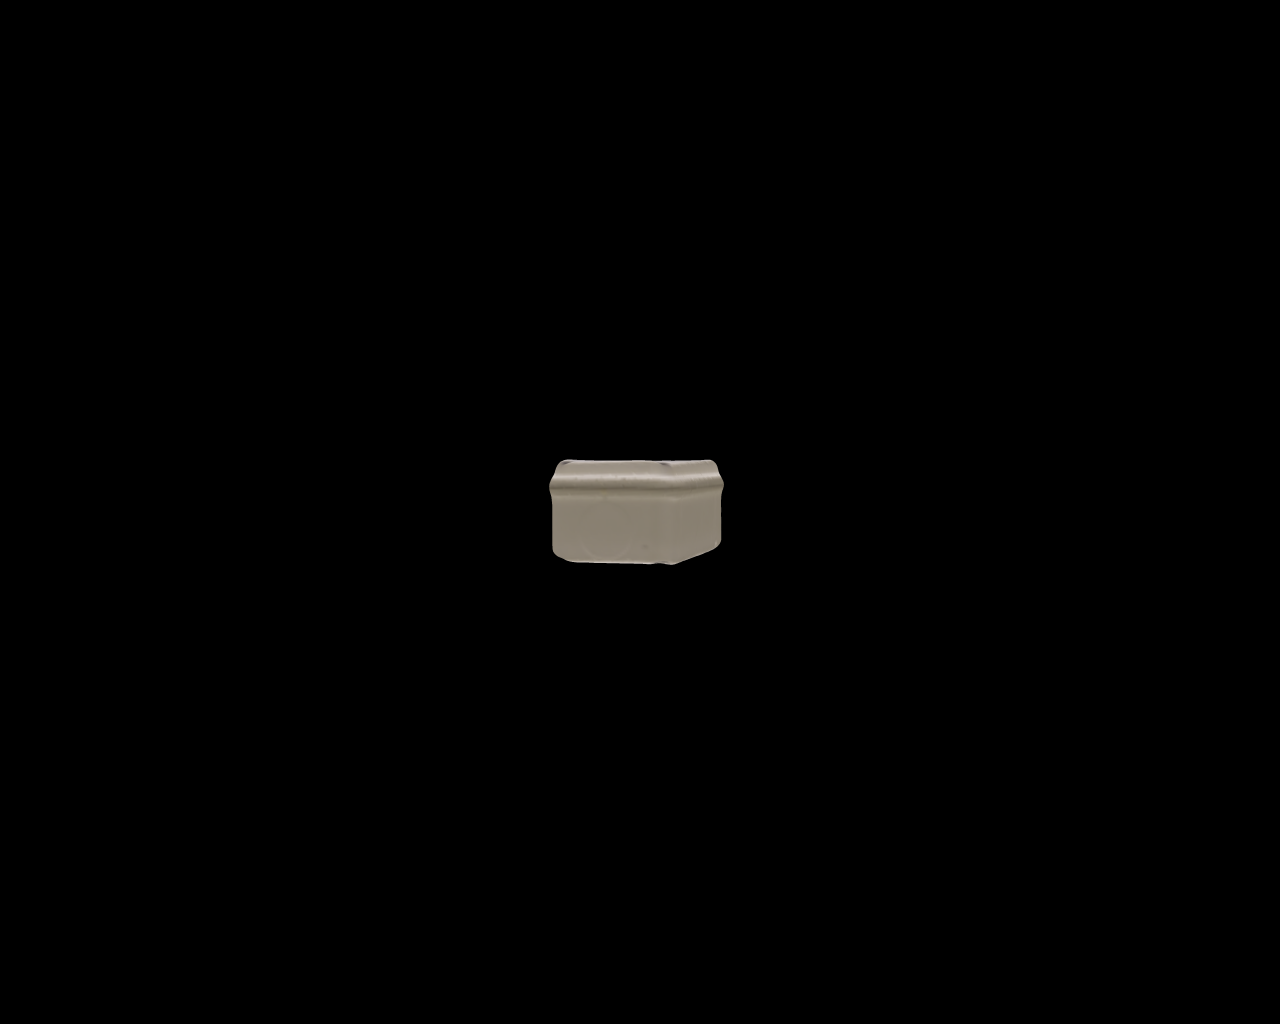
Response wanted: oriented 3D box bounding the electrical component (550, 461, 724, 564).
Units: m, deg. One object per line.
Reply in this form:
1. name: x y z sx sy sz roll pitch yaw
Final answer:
1. electrical component: 0.001 -0.003 0.650 0.078 0.057 0.113 1 3 20
